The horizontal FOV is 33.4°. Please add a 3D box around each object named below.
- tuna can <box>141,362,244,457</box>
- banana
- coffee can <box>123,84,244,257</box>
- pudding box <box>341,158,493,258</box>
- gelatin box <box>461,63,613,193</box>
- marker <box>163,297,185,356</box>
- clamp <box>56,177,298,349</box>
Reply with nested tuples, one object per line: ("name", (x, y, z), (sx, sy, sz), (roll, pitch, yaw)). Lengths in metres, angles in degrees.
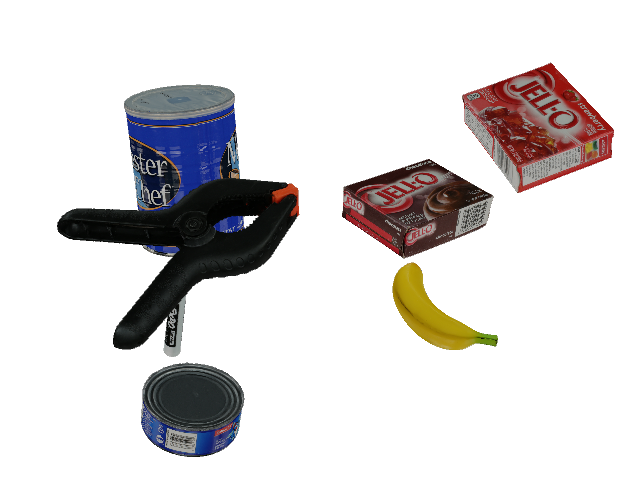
("tuna can", (-0.109, 0.143, 0.905), (0.086, 0.034, 0.086), (7, 31, -5))
("banana", (0.121, 0.076, 1.204), (0.069, 0.037, 0.198), (4, 23, -26))
("coffee can", (-0.127, -0.068, 1.014), (0.103, 0.140, 0.103), (-3, 22, 1))
("pudding box", (0.090, -0.032, 1.000), (0.113, 0.039, 0.090), (-18, 38, -35))
("gelatin box", (0.151, -0.081, 0.749), (0.073, 0.030, 0.089), (-20, 46, -7))
("marker", (-0.158, 0.078, 1.173), (0.020, 0.121, 0.020), (8, 37, -6))
("clamp", (-0.099, -0.005, 0.760), (0.171, 0.120, 0.039), (-29, -24, -23))
